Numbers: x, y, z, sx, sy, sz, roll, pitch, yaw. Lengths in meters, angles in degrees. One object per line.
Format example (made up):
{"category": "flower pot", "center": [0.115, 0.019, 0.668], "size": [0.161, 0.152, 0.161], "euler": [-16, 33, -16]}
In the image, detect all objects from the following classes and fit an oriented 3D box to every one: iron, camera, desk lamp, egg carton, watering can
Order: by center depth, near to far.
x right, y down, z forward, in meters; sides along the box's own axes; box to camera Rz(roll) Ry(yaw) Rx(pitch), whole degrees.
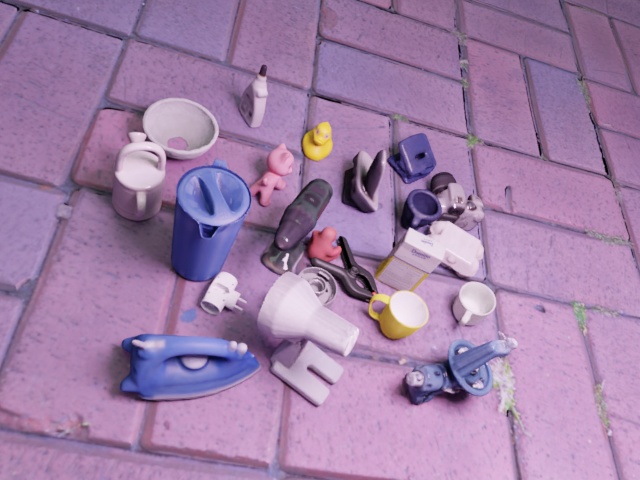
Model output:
{"category": "iron", "center": [-0.216, 0.205, 1.016], "size": [0.259, 0.141, 0.118], "euler": [2, 58, -20]}
{"category": "desk lamp", "center": [-0.024, 0.180, 1.064], "size": [0.203, 0.213, 0.118], "euler": [36, 53, 4]}
{"category": "watering can", "center": [-0.365, -0.138, 1.149], "size": [0.101, 0.194, 0.172], "euler": [-24, 69, -32]}
{"category": "egg carton", "center": [0.324, 0.023, 1.396], "size": [0.150, 0.069, 0.107], "euler": [31, 53, 0]}
{"category": "camera", "center": [0.342, -0.109, 1.469], "size": [0.143, 0.100, 0.137], "euler": [8, 56, -16]}

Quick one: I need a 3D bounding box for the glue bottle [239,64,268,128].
{"category": "glue bottle", "center": [-0.153, -0.357, 1.390], "size": [0.037, 0.173, 0.078], "euler": [-18, 66, -30]}

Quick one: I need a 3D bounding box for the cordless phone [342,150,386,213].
{"category": "cordless phone", "center": [0.126, -0.168, 1.370], "size": [0.094, 0.185, 0.147], "euler": [11, 55, -14]}

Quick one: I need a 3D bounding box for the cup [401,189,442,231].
{"category": "cup", "center": [0.233, -0.055, 1.394], "size": [0.091, 0.095, 0.118], "euler": [31, 53, 0]}

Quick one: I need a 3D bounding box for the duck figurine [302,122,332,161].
{"category": "duck figurine", "center": [0.003, -0.263, 1.445], "size": [0.077, 0.086, 0.104], "euler": [25, 53, -5]}

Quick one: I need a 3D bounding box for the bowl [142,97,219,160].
{"category": "bowl", "center": [-0.320, -0.241, 1.310], "size": [0.168, 0.074, 0.167], "euler": [10, 55, -15]}

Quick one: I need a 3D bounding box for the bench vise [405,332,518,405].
{"category": "bench vise", "center": [0.281, 0.261, 1.128], "size": [0.208, 0.219, 0.121], "euler": [-23, 69, -32]}

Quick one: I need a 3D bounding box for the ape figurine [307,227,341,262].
{"category": "ape figurine", "center": [0.012, 0.005, 1.270], "size": [0.076, 0.092, 0.077], "euler": [-26, 71, -33]}

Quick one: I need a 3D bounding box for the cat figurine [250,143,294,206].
{"category": "cat figurine", "center": [-0.104, -0.159, 1.314], "size": [0.067, 0.117, 0.128], "euler": [33, 53, 2]}

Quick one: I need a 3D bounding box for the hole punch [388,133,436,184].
{"category": "hole punch", "center": [0.253, -0.217, 1.511], "size": [0.109, 0.091, 0.101], "euler": [-26, 70, -33]}

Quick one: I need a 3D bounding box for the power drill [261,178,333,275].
{"category": "power drill", "center": [-0.052, -0.017, 1.185], "size": [0.075, 0.208, 0.230], "euler": [30, 53, 0]}
